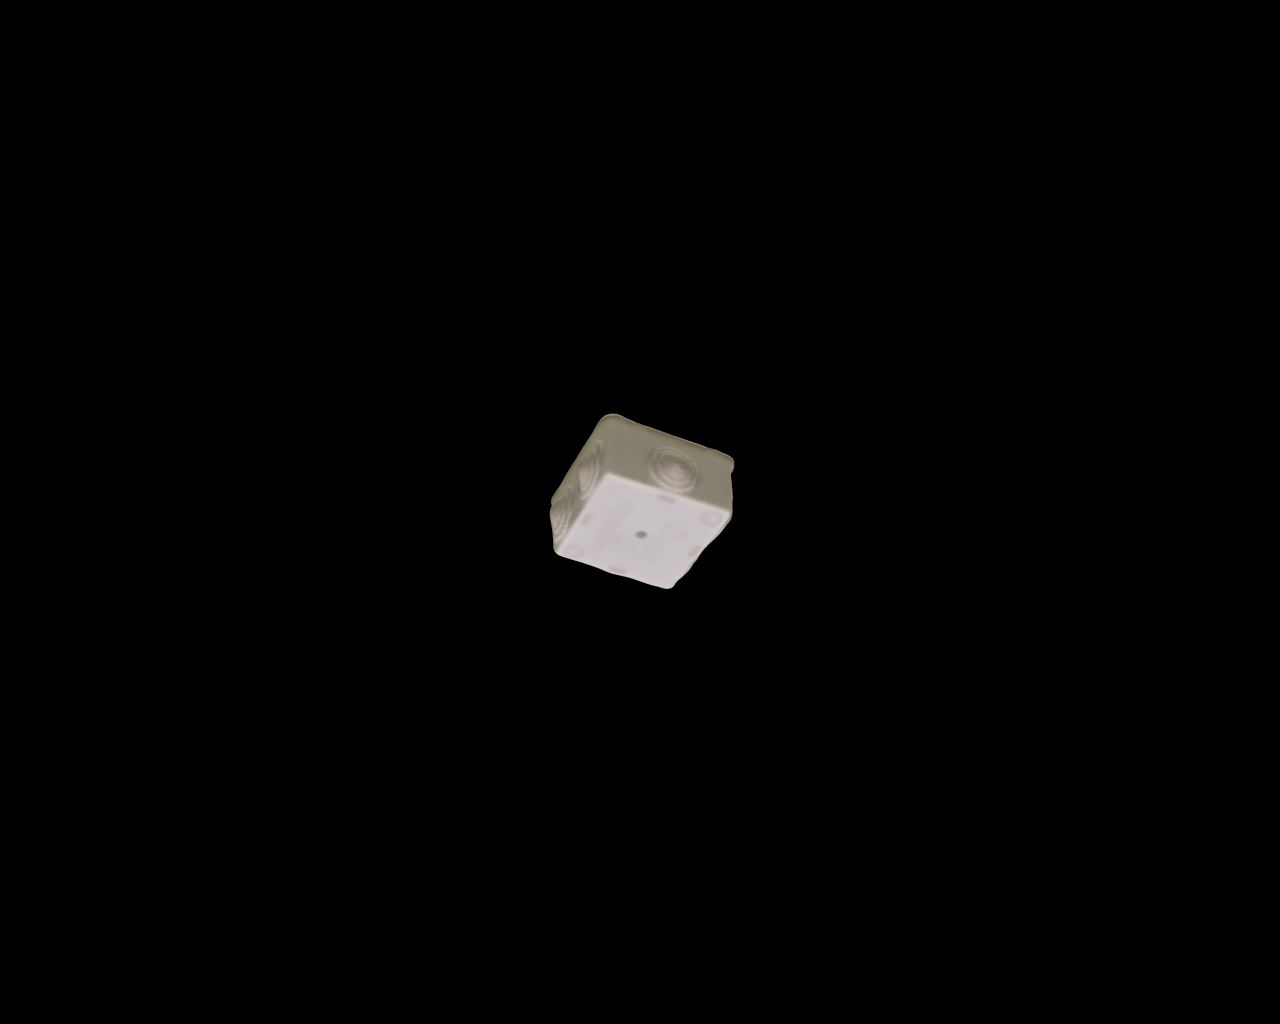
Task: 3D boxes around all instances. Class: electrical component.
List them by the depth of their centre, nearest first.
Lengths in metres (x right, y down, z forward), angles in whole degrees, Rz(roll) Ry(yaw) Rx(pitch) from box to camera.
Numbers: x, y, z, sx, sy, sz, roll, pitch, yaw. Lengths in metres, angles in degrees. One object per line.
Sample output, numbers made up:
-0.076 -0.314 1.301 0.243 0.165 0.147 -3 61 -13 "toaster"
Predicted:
0.001 -0.003 0.650 0.100 0.048 0.099 19 -46 -19 "electrical component"
